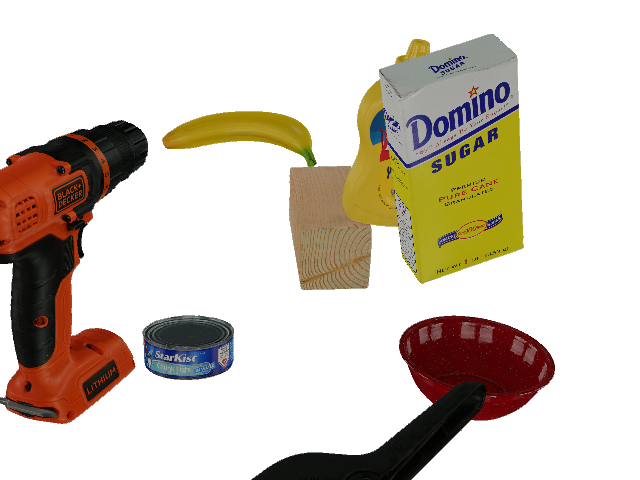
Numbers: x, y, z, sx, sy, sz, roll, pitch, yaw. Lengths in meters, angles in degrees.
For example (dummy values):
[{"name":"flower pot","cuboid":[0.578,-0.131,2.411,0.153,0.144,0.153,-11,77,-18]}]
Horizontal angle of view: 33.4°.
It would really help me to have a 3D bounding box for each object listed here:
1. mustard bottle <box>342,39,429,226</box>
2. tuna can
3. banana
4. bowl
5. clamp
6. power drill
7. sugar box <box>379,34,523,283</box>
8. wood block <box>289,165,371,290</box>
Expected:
[{"name":"mustard bottle","cuboid":[0.083,-0.109,1.078,0.096,0.192,0.058,3,28,-13]},{"name":"tuna can","cuboid":[-0.125,0.101,1.009,0.086,0.034,0.086,1,16,0]},{"name":"banana","cuboid":[-0.093,-0.131,1.303,0.198,0.037,0.069,7,40,15]},{"name":"bowl","cuboid":[0.159,0.140,1.114,0.162,0.055,0.162,4,25,-2]},{"name":"clamp","cuboid":[0.030,0.150,0.635,0.210,0.036,0.164,-7,30,-1]},{"name":"power drill","cuboid":[-0.176,0.019,0.756,0.057,0.188,0.184,8,24,24]},{"name":"sugar box","cuboid":[0.101,-0.057,0.798,0.093,0.176,0.048,-19,42,-10]},{"name":"wood block","cuboid":[0.010,-0.021,1.444,0.090,0.090,0.206,-1,26,-6]}]
